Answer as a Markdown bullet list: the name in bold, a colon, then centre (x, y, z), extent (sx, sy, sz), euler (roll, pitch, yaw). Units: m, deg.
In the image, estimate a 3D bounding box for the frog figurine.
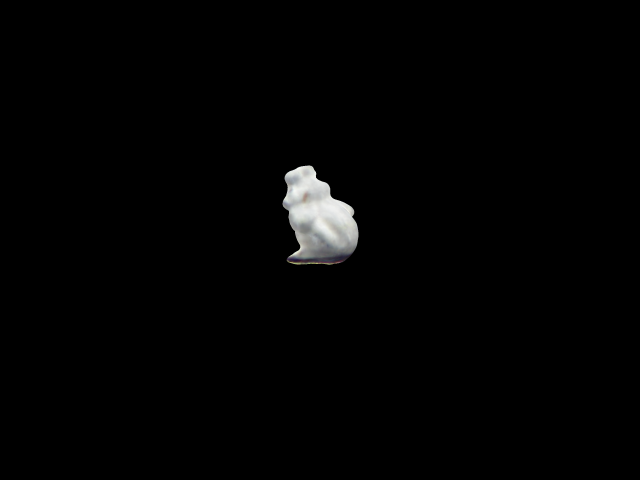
- **frog figurine**: centre (0.003, -0.043, 0.850), extent (0.138, 0.158, 0.123), euler (-7, 10, -42)
